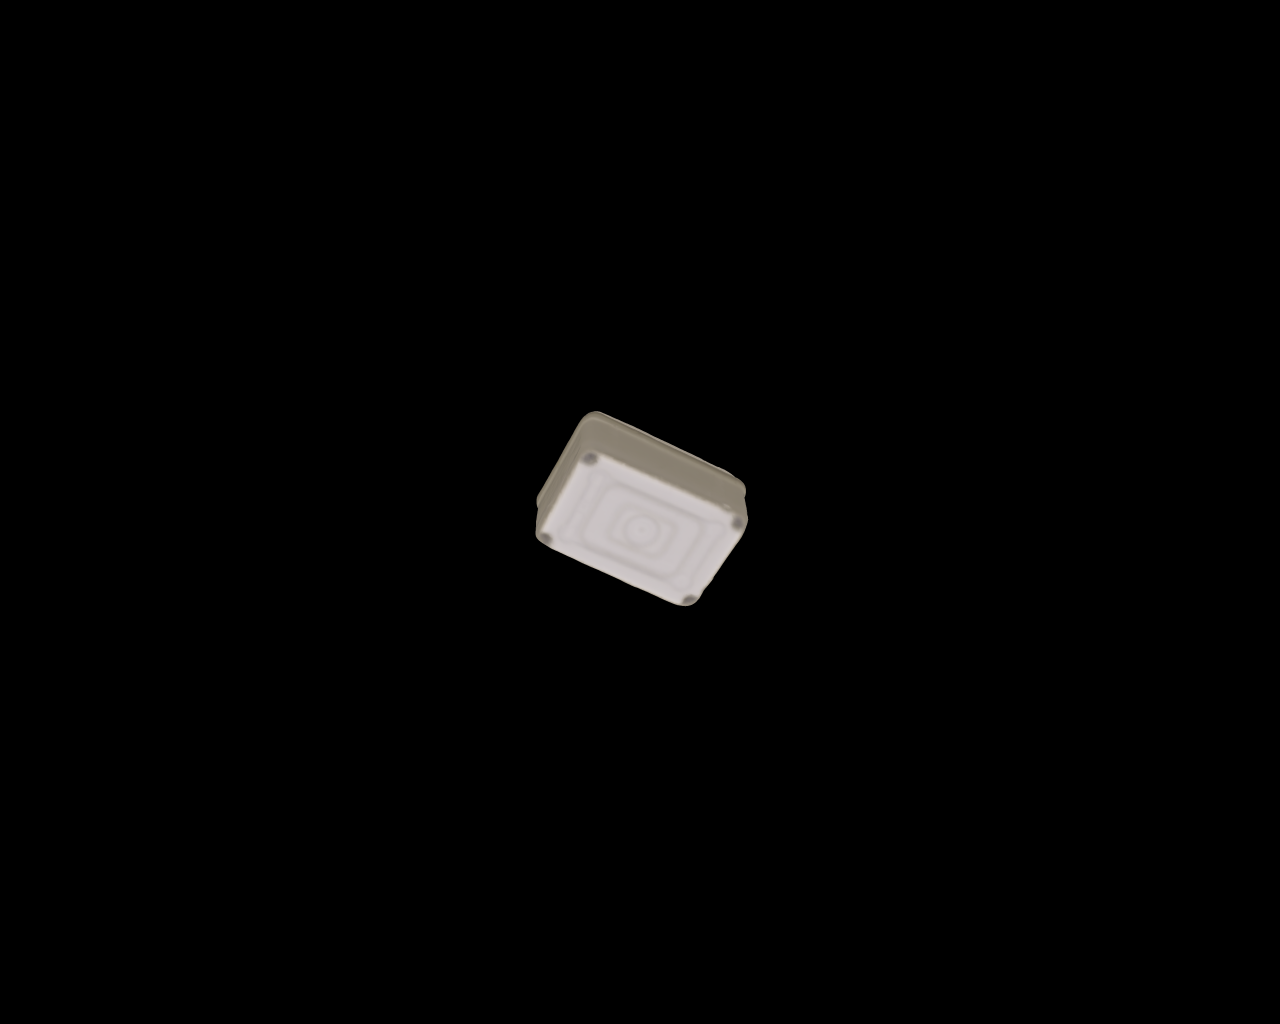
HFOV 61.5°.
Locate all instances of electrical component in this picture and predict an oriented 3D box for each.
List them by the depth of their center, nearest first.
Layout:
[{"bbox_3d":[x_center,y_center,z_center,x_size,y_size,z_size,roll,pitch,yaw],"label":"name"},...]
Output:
[{"bbox_3d":[0.001,-0.003,0.650,0.113,0.078,0.057,25,27,-14],"label":"electrical component"}]
